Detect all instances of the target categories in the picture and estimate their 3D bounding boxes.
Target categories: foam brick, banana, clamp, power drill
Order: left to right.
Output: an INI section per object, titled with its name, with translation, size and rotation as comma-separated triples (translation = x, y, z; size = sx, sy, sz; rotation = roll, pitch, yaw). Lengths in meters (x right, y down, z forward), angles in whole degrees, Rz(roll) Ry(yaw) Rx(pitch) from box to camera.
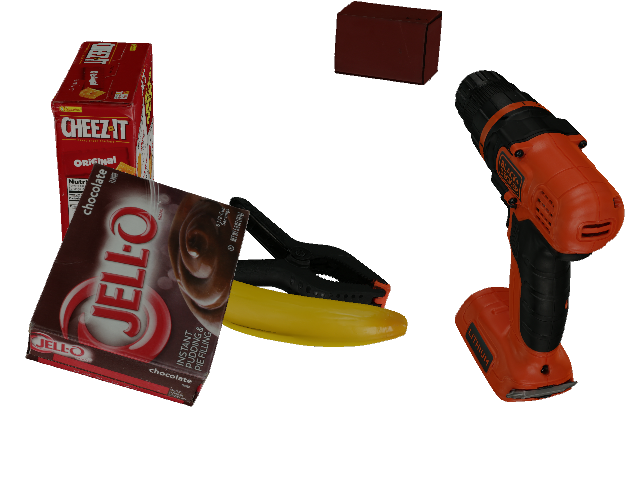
[banana]
translation = -0.030, 0.053, 0.838
size = 0.198, 0.037, 0.069
rotation = 13, 29, 34
[clamp]
translation = -0.033, 0.031, 1.115
size = 0.210, 0.036, 0.164
rotation = 23, 34, 11
[foam brick]
translation = 0.055, -0.162, 0.875
size = 0.078, 0.051, 0.053
rotation = 11, 26, 17
[power drill]
translation = 0.130, -0.002, 0.712
size = 0.057, 0.188, 0.184
rotation = -9, 36, -11

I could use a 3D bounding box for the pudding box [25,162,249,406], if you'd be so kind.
[pudding box]
translation = -0.094, 0.022, 0.560
size = 0.090, 0.113, 0.039
rotation = 18, -41, -8

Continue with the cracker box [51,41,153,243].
[cracker box]
translation = -0.184, -0.046, 0.924
size = 0.072, 0.214, 0.164
rotation = 1, 27, -4
